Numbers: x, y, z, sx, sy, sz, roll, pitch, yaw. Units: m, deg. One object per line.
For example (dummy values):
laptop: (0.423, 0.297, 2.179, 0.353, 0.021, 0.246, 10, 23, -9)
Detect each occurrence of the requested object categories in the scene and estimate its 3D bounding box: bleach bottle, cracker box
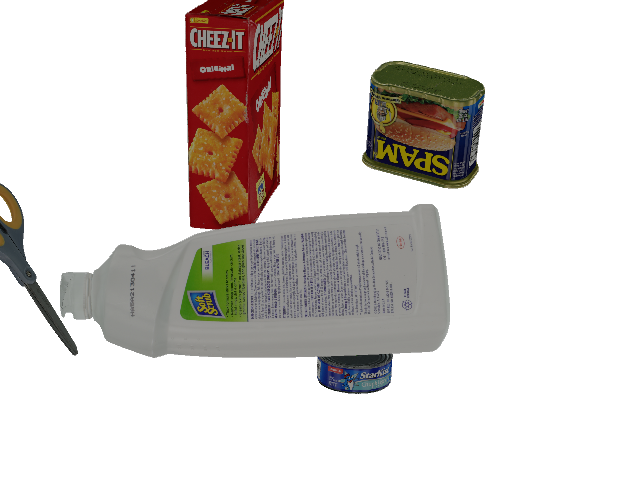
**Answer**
bleach bottle: (-0.044, 0.028, 0.713, 0.250, 0.102, 0.068, 0, -27, -7)
cracker box: (-0.083, -0.136, 1.090, 0.072, 0.214, 0.164, 5, 22, 7)

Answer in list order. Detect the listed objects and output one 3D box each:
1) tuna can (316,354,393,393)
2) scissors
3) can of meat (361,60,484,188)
tuna can: (0.038, 0.142, 1.202, 0.086, 0.034, 0.086, 2, 15, -1)
scissors: (-0.302, 0.020, 1.102, 0.016, 0.201, 0.096, -26, 26, 25)
can of meat: (0.090, -0.102, 0.929, 0.102, 0.084, 0.057, 17, 36, 21)
